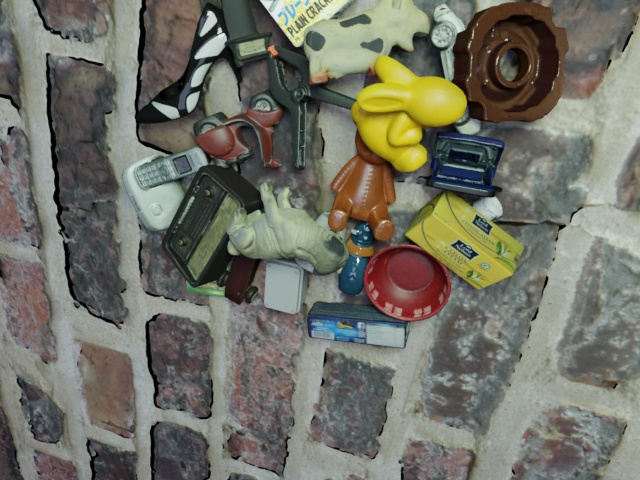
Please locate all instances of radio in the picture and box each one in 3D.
[{"bbox_3d":[-0.214,-0.031,1.049,0.131,0.073,0.229,46,119,17],"label":"radio"}]

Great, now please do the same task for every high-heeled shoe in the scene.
[{"bbox_3d":[-0.252,-0.305,0.952,0.249,0.086,0.145,-22,124,9],"label":"high-heeled shoe"}]

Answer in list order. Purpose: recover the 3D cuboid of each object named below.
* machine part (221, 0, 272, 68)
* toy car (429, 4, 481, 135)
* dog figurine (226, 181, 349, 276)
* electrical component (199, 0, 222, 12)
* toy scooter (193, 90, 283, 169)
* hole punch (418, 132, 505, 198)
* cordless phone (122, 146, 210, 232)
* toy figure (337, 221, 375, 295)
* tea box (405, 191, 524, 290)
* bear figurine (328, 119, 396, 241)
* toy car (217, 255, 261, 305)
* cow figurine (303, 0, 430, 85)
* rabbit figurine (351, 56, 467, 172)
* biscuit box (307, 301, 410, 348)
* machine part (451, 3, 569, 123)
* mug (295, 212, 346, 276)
[{"bbox_3d":[-0.129,-0.367,0.898,0.039,0.084,0.138,21,133,56],"label":"machine part"},{"bbox_3d":[0.211,-0.260,0.830,0.056,0.073,0.201,-10,110,19],"label":"toy car"},{"bbox_3d":[-0.060,0.014,0.950,0.191,0.121,0.172,50,116,19],"label":"dog figurine"},{"bbox_3d":[-0.186,-0.420,0.923,0.094,0.021,0.063,4,116,16],"label":"electrical component"},{"bbox_3d":[-0.139,-0.182,0.989,0.184,0.075,0.135,-17,107,20],"label":"toy scooter"},{"bbox_3d":[0.233,-0.122,0.868,0.142,0.116,0.092,8,99,11],"label":"hole punch"},{"bbox_3d":[-0.285,-0.107,1.069,0.184,0.089,0.146,-15,108,20],"label":"cordless phone"},{"bbox_3d":[0.071,0.030,1.023,0.058,0.064,0.154,37,123,44],"label":"toy figure"},{"bbox_3d":[0.245,0.001,0.918,0.169,0.068,0.098,36,152,-2],"label":"tea box"},{"bbox_3d":[0.090,-0.116,0.913,0.120,0.132,0.195,14,124,-6],"label":"bear figurine"},{"bbox_3d":[-0.150,0.040,1.105,0.089,0.053,0.202,25,115,12],"label":"toy car"},{"bbox_3d":[0.070,-0.312,0.821,0.195,0.085,0.127,-9,107,2],"label":"cow figurine"},{"bbox_3d":[0.133,-0.196,0.786,0.162,0.122,0.173,35,162,-24],"label":"rabbit figurine"},{"bbox_3d":[0.077,0.168,1.082,0.203,0.063,0.059,4,116,18],"label":"biscuit box"},{"bbox_3d":[0.273,-0.253,0.780,0.179,0.056,0.179,-4,105,-16],"label":"machine part"},{"bbox_3d":[-0.002,-0.003,1.027,0.110,0.081,0.107,31,110,13],"label":"mug"}]
